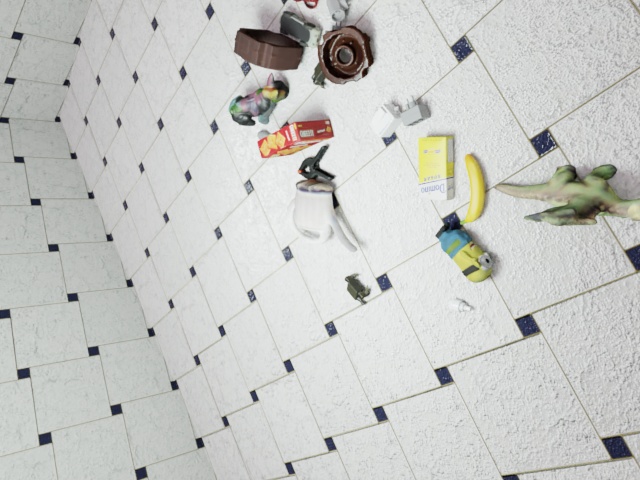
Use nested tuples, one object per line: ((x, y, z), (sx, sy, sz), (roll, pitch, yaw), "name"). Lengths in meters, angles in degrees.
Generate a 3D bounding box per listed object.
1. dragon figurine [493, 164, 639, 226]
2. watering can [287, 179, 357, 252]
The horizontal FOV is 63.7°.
((0.528, -0.086, 1.121), (0.410, 0.245, 0.121), (3, 107, 43), "dragon figurine")
((0.005, -0.088, 1.750), (0.350, 0.104, 0.222), (18, 110, 44), "watering can")
